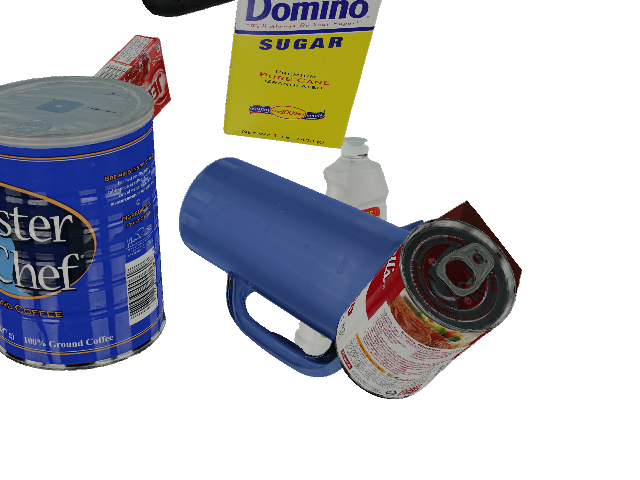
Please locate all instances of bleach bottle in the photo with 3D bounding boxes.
[{"bbox_3d":[0.026,0.006,1.238,0.102,0.251,0.068,-2,16,-17],"label":"bleach bottle"}]

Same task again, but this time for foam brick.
[{"bbox_3d":[0.115,0.020,0.847,0.051,0.078,0.053,-33,15,30],"label":"foam brick"}]

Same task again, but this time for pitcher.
[{"bbox_3d":[-0.027,0.017,1.056,0.243,0.145,0.149,27,28,27],"label":"pitcher"}]

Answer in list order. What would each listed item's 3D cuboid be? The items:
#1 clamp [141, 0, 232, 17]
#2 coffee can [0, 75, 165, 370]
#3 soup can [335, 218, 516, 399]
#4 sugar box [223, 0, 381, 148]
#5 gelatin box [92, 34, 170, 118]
[{"bbox_3d":[-0.010,-0.142,0.526,0.171,0.039,0.120,-1,41,3],"label":"clamp"},{"bbox_3d":[-0.143,-0.012,0.610,0.103,0.140,0.103,1,26,0],"label":"coffee can"},{"bbox_3d":[0.057,0.042,0.605,0.068,0.068,0.102,0,-29,-23],"label":"soup can"},{"bbox_3d":[-0.015,-0.135,0.737,0.093,0.048,0.176,6,-29,-5],"label":"sugar box"},{"bbox_3d":[-0.180,-0.143,1.021,0.030,0.073,0.089,15,46,20],"label":"gelatin box"}]
